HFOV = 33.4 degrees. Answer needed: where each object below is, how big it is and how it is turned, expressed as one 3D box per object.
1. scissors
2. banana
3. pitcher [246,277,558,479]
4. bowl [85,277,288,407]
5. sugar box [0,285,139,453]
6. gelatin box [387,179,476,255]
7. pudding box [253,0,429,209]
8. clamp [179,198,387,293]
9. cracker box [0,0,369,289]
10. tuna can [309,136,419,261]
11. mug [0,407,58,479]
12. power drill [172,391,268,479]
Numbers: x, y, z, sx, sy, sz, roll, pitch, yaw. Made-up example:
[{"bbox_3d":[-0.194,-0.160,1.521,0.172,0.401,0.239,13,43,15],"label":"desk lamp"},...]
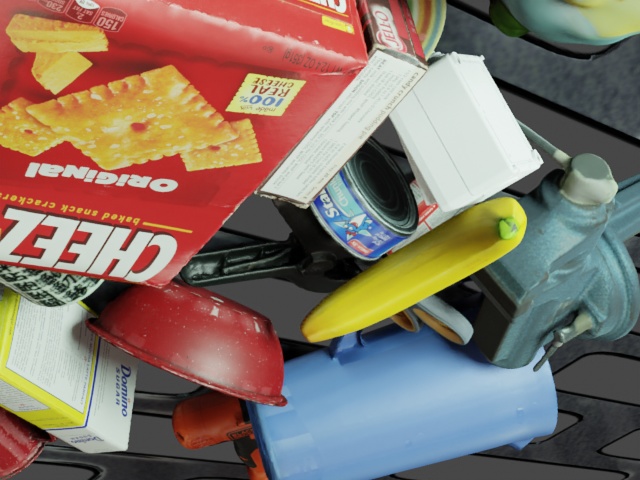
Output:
[{"bbox_3d":[0.053,0.025,0.748,0.096,0.016,0.201,24,163,28],"label":"scissors"},{"bbox_3d":[0.065,0.016,0.679,0.069,0.037,0.198,-13,165,-44],"label":"banana"},{"bbox_3d":[0.062,0.122,0.889,0.242,0.149,0.145,-15,159,-8],"label":"pitcher"},{"bbox_3d":[-0.088,0.067,0.790,0.161,0.162,0.055,24,88,-44],"label":"bowl"},{"bbox_3d":[-0.197,0.089,0.792,0.048,0.093,0.176,-6,150,17],"label":"sugar box"},{"bbox_3d":[0.080,-0.009,0.779,0.073,0.030,0.089,-42,145,1],"label":"gelatin box"},{"bbox_3d":[0.003,-0.086,0.552,0.039,0.090,0.114,16,133,-28],"label":"pudding box"},{"bbox_3d":[-0.005,0.001,0.778,0.171,0.039,0.120,4,150,-35],"label":"clamp"},{"bbox_3d":[-0.104,-0.062,0.512,0.163,0.072,0.214,11,143,-32],"label":"cracker box"},{"bbox_3d":[0.026,-0.031,0.694,0.034,0.086,0.086,-34,143,27],"label":"tuna can"},{"bbox_3d":[-0.259,0.135,0.839,0.117,0.093,0.081,11,149,21],"label":"mug"},{"bbox_3d":[-0.029,0.179,1.031,0.184,0.057,0.187,-16,146,8],"label":"power drill"}]
